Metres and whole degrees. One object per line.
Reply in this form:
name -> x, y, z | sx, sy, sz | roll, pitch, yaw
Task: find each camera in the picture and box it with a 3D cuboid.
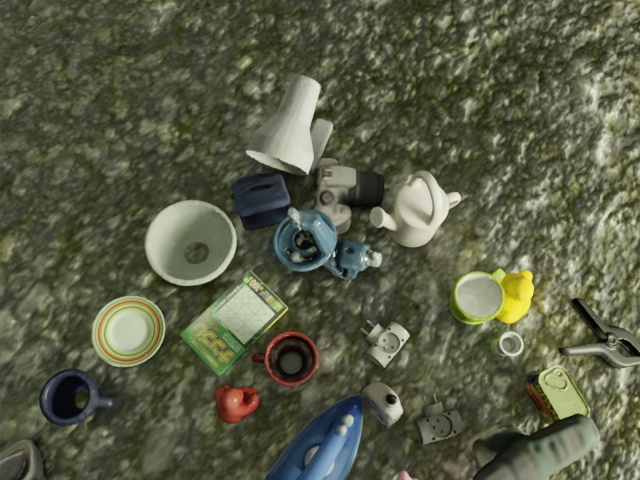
camera -> 0.056, -0.090, 1.119 | 0.137, 0.101, 0.143 | 3, 72, -2

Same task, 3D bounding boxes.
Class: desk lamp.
desk lamp -> -0.051, -0.201, 1.091 | 0.118, 0.213, 0.203 | 19, 72, 4

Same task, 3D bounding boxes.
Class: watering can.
watering can -> 0.181, -0.057, 1.066 | 0.173, 0.194, 0.101 | -38, 77, -14

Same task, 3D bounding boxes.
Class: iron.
iron -> 0.002, 0.360, 0.948 | 0.118, 0.141, 0.258 | 33, 73, 8

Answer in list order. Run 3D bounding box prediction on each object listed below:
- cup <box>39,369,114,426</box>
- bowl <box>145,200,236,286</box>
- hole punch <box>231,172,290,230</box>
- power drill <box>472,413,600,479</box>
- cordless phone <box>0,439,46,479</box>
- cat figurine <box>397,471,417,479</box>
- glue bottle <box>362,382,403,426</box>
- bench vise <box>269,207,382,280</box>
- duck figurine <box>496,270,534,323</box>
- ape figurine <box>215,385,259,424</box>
cup -> -0.402, 0.272, 0.980 | 0.117, 0.095, 0.092 | 7, 72, 0
bowl -> -0.240, 0.013, 1.084 | 0.167, 0.075, 0.167 | 1, 72, -3
hole punch -> -0.117, -0.085, 1.113 | 0.109, 0.091, 0.101 | -15, 73, -8
power drill -> 0.326, 0.352, 0.932 | 0.230, 0.208, 0.075 | -22, 74, -9
cordless phone -> -0.525, 0.384, 0.889 | 0.148, 0.185, 0.094 | -38, 77, -14
cat figurine -> 0.145, 0.447, 0.939 | 0.067, 0.118, 0.128 | 9, 72, 1
glue bottle -> 0.111, 0.274, 0.965 | 0.037, 0.173, 0.078 | -33, 76, -12
bench vise -> 0.009, -0.008, 1.027 | 0.207, 0.220, 0.121 | -3, 72, -4
duck figurine -> 0.369, 0.103, 1.080 | 0.077, 0.086, 0.105 | 26, 73, 6
ape figurine -> -0.149, 0.279, 0.992 | 0.077, 0.092, 0.076 | 33, 73, 8
